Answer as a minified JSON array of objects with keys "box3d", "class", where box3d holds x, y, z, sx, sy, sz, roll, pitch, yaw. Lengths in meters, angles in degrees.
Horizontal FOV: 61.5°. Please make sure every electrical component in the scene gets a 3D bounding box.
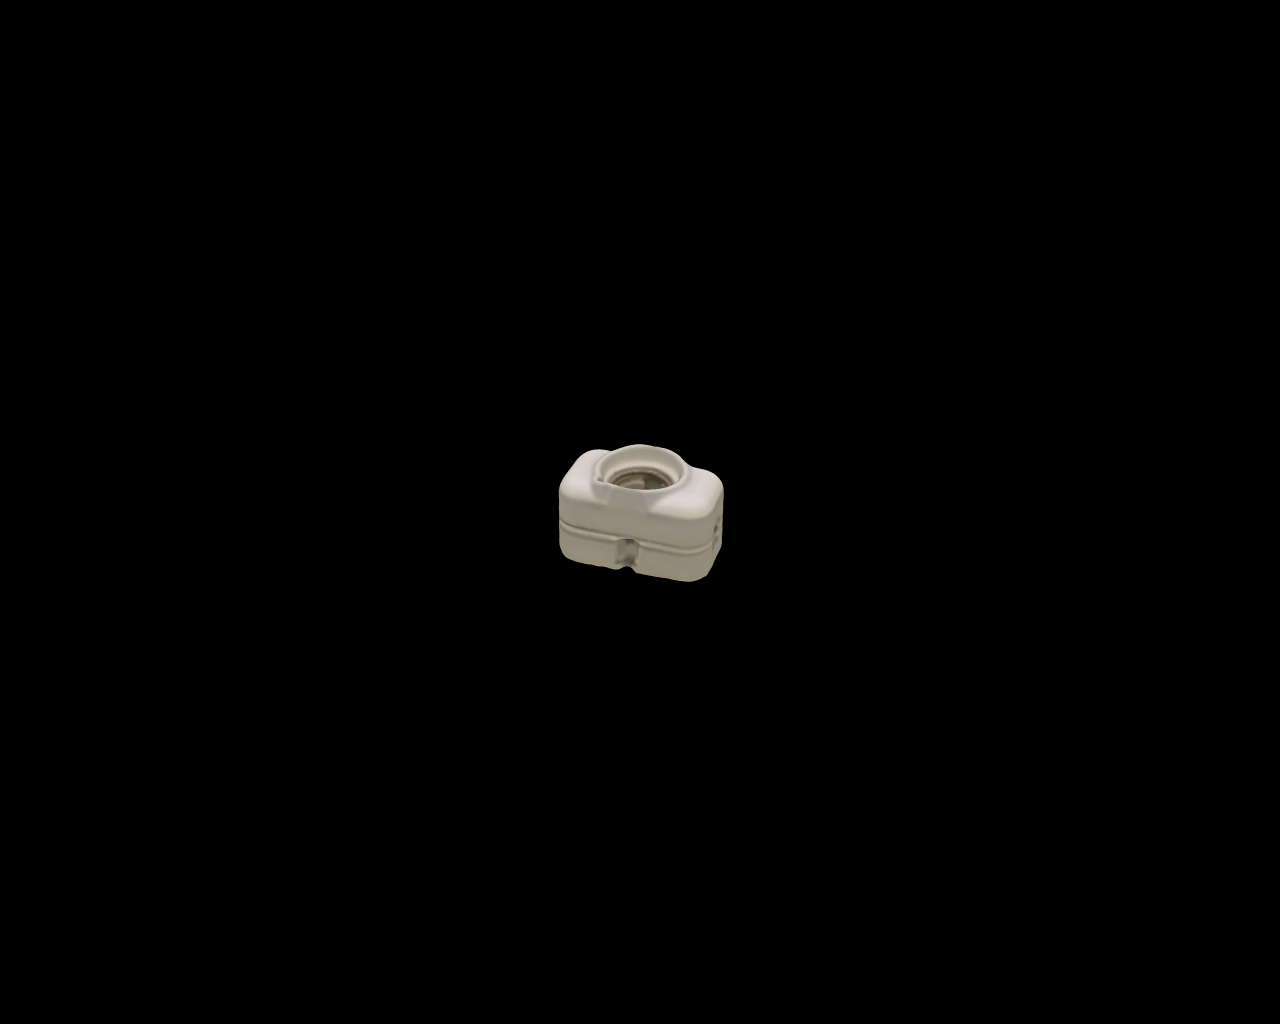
[{"box3d":[0.001,-0.003,0.650,0.095,0.059,0.054,11,36,16],"class":"electrical component"}]
